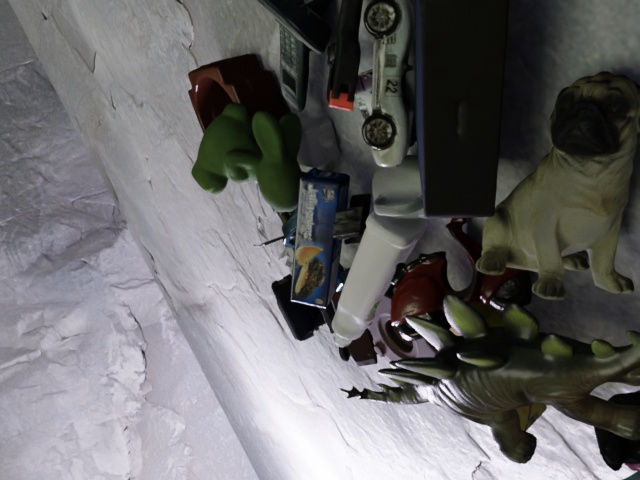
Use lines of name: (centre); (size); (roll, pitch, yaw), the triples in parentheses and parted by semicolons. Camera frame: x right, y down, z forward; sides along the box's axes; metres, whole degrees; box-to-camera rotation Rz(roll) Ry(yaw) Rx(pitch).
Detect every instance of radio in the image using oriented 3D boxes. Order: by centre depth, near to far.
radio: (0.130, -0.145, 0.517); (0.073, 0.131, 0.229); (-1, 126, 9)

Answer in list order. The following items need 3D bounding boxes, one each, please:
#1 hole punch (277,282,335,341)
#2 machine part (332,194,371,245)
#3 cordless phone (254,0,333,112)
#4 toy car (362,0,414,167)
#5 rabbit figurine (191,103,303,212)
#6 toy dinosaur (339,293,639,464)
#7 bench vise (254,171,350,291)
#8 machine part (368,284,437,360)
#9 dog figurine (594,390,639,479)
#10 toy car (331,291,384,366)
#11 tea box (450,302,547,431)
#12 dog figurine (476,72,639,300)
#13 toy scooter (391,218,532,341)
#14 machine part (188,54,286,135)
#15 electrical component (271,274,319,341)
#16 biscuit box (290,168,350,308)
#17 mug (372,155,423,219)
hole punch: (-0.010, 0.126, 1.072); (0.092, 0.116, 0.142); (-21, 106, 30)
machine part: (0.050, -0.028, 0.774); (0.039, 0.139, 0.084); (17, 98, 11)
cordless phone: (-0.052, -0.282, 0.753); (0.147, 0.089, 0.184); (48, 155, 22)
toy car: (0.079, -0.182, 0.596); (0.056, 0.073, 0.201); (4, 109, 13)
rabbit figurine: (-0.083, -0.120, 0.807); (0.170, 0.121, 0.159); (38, 118, 21)
toy dinosaur: (0.178, 0.153, 0.604); (0.198, 0.105, 0.471); (33, 142, -7)
bench vise: (-0.010, -0.003, 0.919); (0.241, 0.129, 0.223); (57, 155, 16)
machine part: (0.142, 0.146, 0.875); (0.180, 0.056, 0.179); (39, 145, 33)
dog figurine: (0.377, 0.194, 0.473); (0.108, 0.191, 0.219); (42, 127, -15)
toy car: (0.061, 0.145, 0.987); (0.053, 0.089, 0.201); (-75, -33, -62)
tea box: (0.229, 0.171, 0.737); (0.098, 0.068, 0.169); (-9, 110, 61)
dog figurine: (0.224, -0.057, 0.513); (0.172, 0.121, 0.190); (26, 118, 60)
toy scooter: (0.161, 0.043, 0.677); (0.184, 0.075, 0.135); (-25, 74, 24)
machine part: (-0.142, -0.221, 0.962); (0.201, 0.087, 0.201); (15, 128, 54)
electrical component: (-0.053, 0.151, 1.179); (0.134, 0.058, 0.115); (67, 172, -11)
biscuit box: (-0.002, -0.002, 0.798); (0.063, 0.059, 0.202); (11, 114, 12)
mug: (0.122, -0.062, 0.655); (0.107, 0.109, 0.080); (4, 116, 43)
